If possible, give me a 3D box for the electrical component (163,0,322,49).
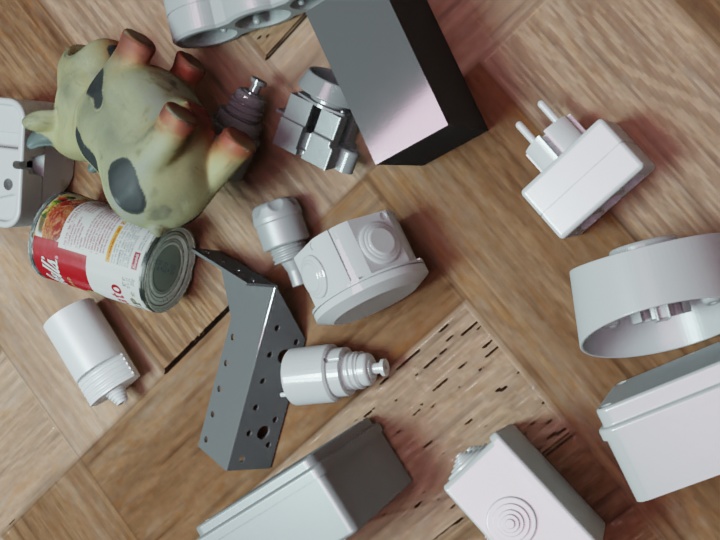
[{"bbox_3d":[-0.074,-0.206,0.732,0.138,0.052,0.073,-13,89,24],"label":"electrical component"}]

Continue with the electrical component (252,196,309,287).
[{"bbox_3d":[-0.051,-0.019,0.749,0.035,0.035,0.061,-19,90,24],"label":"electrical component"}]

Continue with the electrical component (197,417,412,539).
[{"bbox_3d":[-0.035,0.157,0.717,0.109,0.109,0.056,-35,83,22],"label":"electrical component"}]

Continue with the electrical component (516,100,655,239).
[{"bbox_3d":[0.128,-0.069,0.660,0.066,0.047,0.076,-44,77,20],"label":"electrical component"}]

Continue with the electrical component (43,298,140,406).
[{"bbox_3d":[-0.201,0.067,0.816,0.043,0.043,0.081,-37,80,22],"label":"electrical component"}]

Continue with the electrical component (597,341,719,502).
[{"bbox_3d":[0.202,0.080,0.624,0.113,0.078,0.057,-27,87,23],"label":"electrical component"}]

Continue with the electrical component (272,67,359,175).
[{"bbox_3d":[-0.024,-0.103,0.724,0.066,0.048,0.055,29,113,19],"label":"electrical component"}]

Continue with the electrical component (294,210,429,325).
[{"bbox_3d":[0.000,0.000,0.704,0.080,0.080,0.051,-30,77,23],"label":"electrical component"}]

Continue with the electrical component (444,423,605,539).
[{"bbox_3d":[0.102,0.145,0.663,0.048,0.100,0.099,-45,77,7],"label":"electrical component"}]

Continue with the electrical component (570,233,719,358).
[{"bbox_3d":[0.172,0.016,0.623,0.099,0.099,0.064,-16,82,24],"label":"electrical component"}]

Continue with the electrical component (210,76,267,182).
[{"bbox_3d":[-0.088,-0.099,0.754,0.040,0.040,0.078,35,107,17],"label":"electrical component"}]

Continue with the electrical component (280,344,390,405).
[{"bbox_3d":[-0.018,0.070,0.739,0.078,0.040,0.040,-8,91,24],"label":"electrical component"}]

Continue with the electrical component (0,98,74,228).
[{"bbox_3d":[-0.259,-0.082,0.820,0.054,0.059,0.095,8,98,23],"label":"electrical component"}]
